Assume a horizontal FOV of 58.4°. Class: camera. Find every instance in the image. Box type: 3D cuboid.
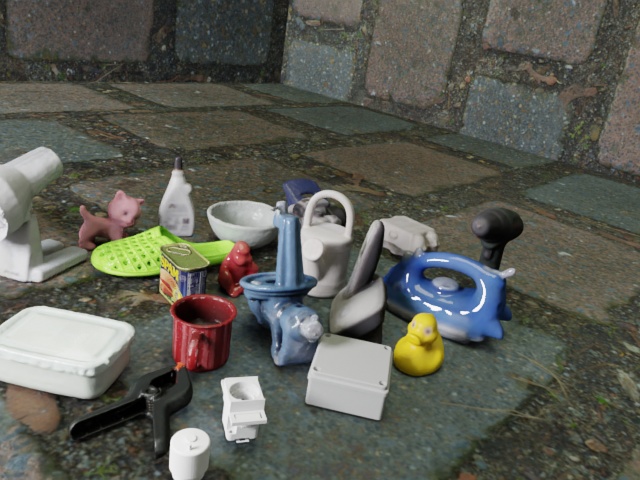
[{"bbox_3d":[0.009,-0.042,1.301,0.137,0.101,0.142,-10,29,-38],"label":"camera"}]

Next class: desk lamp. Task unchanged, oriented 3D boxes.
[{"bbox_3d":[-0.499,-0.041,0.956,0.117,0.213,0.203,15,23,15],"label":"desk lamp"}]

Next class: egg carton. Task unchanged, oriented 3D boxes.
[{"bbox_3d":[0.196,-0.005,1.322,0.107,0.069,0.149,-13,31,-42],"label":"egg carton"}]

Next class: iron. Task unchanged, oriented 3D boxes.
[{"bbox_3d":[0.218,0.081,1.027,0.257,0.141,0.119,18,24,21],"label":"iron"}]

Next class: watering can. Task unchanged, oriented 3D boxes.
[{"bbox_3d":[0.012,0.004,1.065,0.101,0.194,0.172,6,22,-7],"label":"watering can"}]

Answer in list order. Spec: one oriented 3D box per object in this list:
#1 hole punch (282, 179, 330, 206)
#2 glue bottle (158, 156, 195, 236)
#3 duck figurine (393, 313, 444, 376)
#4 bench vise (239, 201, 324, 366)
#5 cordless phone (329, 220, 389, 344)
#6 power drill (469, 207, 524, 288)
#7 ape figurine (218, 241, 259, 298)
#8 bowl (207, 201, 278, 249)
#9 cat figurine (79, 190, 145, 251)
[{"bbox_3d":[-0.033,-0.098,1.433,0.109,0.091,0.100,-9,28,-37],"label":"hole punch"},{"bbox_3d":[-0.301,-0.092,1.210,0.078,0.173,0.037,1,23,-18],"label":"glue bottle"},{"bbox_3d":[0.162,0.154,0.901,0.077,0.086,0.105,23,26,31],"label":"duck figurine"},{"bbox_3d":[-0.037,0.063,0.869,0.122,0.220,0.206,-13,31,-42],"label":"bench vise"},{"bbox_3d":[0.073,0.068,0.946,0.094,0.185,0.147,7,22,-3],"label":"cordless phone"},{"bbox_3d":[0.322,0.033,1.094,0.075,0.208,0.230,21,25,28],"label":"power drill"},{"bbox_3d":[-0.148,0.046,1.039,0.078,0.092,0.076,-2,24,-24],"label":"ape figurine"},{"bbox_3d":[-0.160,-0.024,1.229,0.167,0.075,0.167,8,22,-3],"label":"bowl"},{"bbox_3d":[-0.409,-0.046,1.129,0.128,0.118,0.067,-3,25,-26],"label":"cat figurine"}]
